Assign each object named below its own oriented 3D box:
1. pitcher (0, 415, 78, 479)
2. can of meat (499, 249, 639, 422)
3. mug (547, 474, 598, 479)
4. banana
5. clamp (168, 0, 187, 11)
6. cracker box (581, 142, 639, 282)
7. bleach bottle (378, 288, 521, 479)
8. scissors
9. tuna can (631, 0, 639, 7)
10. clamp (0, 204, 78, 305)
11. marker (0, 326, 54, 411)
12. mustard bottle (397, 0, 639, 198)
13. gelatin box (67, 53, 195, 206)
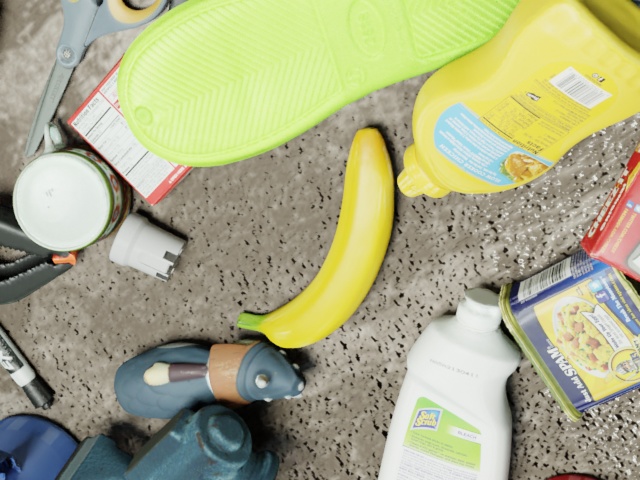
[{"bbox_3d":[-0.273,0.233,0.826,0.149,0.242,0.145,-19,106,24],"label":"pitcher"},{"bbox_3d":[0.182,0.058,0.709,0.084,0.057,0.102,-30,101,25],"label":"can of meat"},{"bbox_3d":[0.193,0.228,0.765,0.117,0.081,0.093,25,118,6],"label":"mug"},{"bbox_3d":[0.009,0.014,0.756,0.069,0.037,0.198,34,118,0],"label":"banana"},{"bbox_3d":[-0.095,-0.188,0.688,0.120,0.039,0.172,42,106,-13],"label":"clamp"},{"bbox_3d":[0.286,-0.015,0.617,0.214,0.072,0.164,28,100,4],"label":"cracker box"},{"bbox_3d":[0.099,0.154,0.775,0.102,0.068,0.251,15,114,11],"label":"bleach bottle"},{"bbox_3d":[-0.158,-0.134,0.757,0.096,0.016,0.202,18,120,7],"label":"scissors"},{"bbox_3d":[0.189,-0.175,0.617,0.086,0.033,0.086,7,114,15],"label":"tuna can"},{"bbox_3d":[-0.292,0.006,0.816,0.210,0.036,0.164,-8,129,5],"label":"clamp"},{"bbox_3d":[-0.262,0.092,0.887,0.020,0.020,0.121,-30,101,26],"label":"marker"},{"bbox_3d":[0.114,-0.078,0.655,0.096,0.058,0.192,27,139,-25],"label":"mustard bottle"},{"bbox_3d":[-0.124,-0.081,0.762,0.089,0.030,0.073,46,119,-5],"label":"gelatin box"}]
